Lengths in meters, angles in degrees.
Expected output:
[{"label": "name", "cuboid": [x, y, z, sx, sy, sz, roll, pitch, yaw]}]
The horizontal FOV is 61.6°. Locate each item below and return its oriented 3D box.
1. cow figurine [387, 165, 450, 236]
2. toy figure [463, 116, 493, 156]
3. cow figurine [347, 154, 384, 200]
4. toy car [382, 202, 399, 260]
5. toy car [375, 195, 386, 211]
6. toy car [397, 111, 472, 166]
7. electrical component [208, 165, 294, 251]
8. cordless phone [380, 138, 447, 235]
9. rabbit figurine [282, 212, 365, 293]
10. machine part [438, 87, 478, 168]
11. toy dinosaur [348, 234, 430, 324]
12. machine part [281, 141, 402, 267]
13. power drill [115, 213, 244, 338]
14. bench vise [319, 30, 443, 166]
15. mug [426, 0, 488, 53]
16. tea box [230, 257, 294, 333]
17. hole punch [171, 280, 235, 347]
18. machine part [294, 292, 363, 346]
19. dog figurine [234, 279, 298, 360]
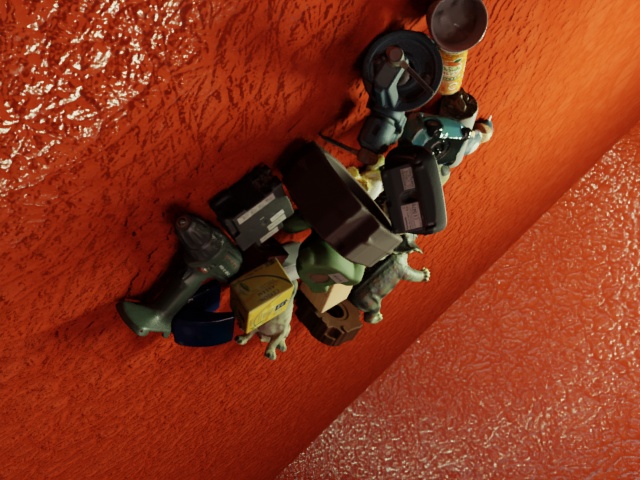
[{"label": "cow figurine", "cuboid": [0.211, -0.095, 1.172, 0.127, 0.086, 0.195, 32, 96, -23]}, {"label": "toy figure", "cuboid": [0.364, -0.244, 1.279, 0.154, 0.057, 0.064, -31, -167, -27]}, {"label": "cow figurine", "cuboid": [0.117, -0.122, 1.087, 0.167, 0.068, 0.098, -28, 159, -21]}, {"label": "toy car", "cuboid": [0.167, -0.043, 1.272, 0.073, 0.056, 0.201, -9, 124, -51]}, {"label": "toy car", "cuboid": [0.099, -0.038, 1.143, 0.202, 0.053, 0.089, -43, 142, -64]}, {"label": "toy car", "cuboid": [0.210, -0.203, 1.044, 0.161, 0.103, 0.109, -12, 142, -32]}, {"label": "electrical component", "cuboid": [-0.108, -0.046, 0.882, 0.115, 0.058, 0.134, -35, 156, -10]}, {"label": "cordless phone", "cuboid": [0.153, -0.095, 0.909, 0.089, 0.146, 0.184, -12, -161, 9]}, {"label": "rabbit figurine", "cuboid": [-0.002, -0.003, 1.042, 0.121, 0.170, 0.159, -22, 139, 37]}, {"label": "machine part", "cuboid": [0.282, -0.231, 1.144, 0.079, 0.079, 0.243, -35, 155, -15]}, {"label": "toy dinosaur", "cuboid": [0.148, 0.111, 1.435, 0.404, 0.131, 0.192, -50, 135, 11]}, {"label": "machine part", "cuboid": [0.035, -0.055, 0.905, 0.087, 0.201, 0.201, -42, 157, 11]}, {"label": "power drill", "cuboid": [-0.228, 0.058, 0.866, 0.207, 0.086, 0.232, -50, 159, 0]}, {"label": "bench vise", "cuboid": [0.102, -0.220, 0.798, 0.223, 0.129, 0.240, -53, 175, 8]}, {"label": "mug", "cuboid": [0.189, -0.337, 0.799, 0.081, 0.109, 0.107, -35, -161, 16]}, {"label": "tea box", "cuboid": [-0.111, 0.106, 0.994, 0.098, 0.068, 0.169, -30, 165, -17]}, {"label": "hole punch", "cuboid": [-0.223, 0.155, 1.019, 0.116, 0.092, 0.142, -25, 155, -27]}, {"label": "machine part", "cuboid": [0.024, 0.185, 1.355, 0.179, 0.179, 0.056, -8, 137, -52]}, {"label": "dog figurine", "cuboid": [-0.095, 0.148, 1.210, 0.172, 0.121, 0.190, -97, -148, -79]}]
